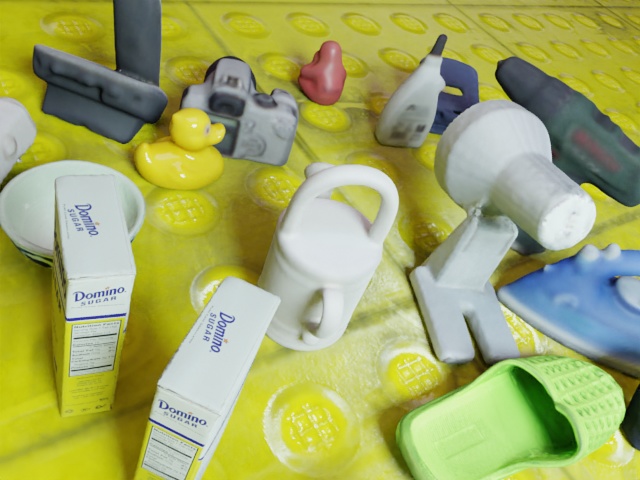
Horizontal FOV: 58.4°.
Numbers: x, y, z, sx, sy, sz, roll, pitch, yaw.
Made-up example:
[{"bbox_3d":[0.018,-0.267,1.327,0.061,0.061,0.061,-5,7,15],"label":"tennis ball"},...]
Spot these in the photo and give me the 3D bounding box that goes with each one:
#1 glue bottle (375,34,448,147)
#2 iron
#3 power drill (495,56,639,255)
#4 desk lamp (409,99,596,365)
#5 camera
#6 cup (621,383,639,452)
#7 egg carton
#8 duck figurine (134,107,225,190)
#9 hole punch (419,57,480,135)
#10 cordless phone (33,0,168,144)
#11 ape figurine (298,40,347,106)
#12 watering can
[{"bbox_3d":[0.139,-0.208,0.803,0.078,0.173,0.037,1,47,-21],"label":"glue bottle"},{"bbox_3d":[0.349,0.061,0.649,0.258,0.141,0.118,18,43,-5],"label":"iron"},{"bbox_3d":[0.280,-0.090,0.719,0.229,0.208,0.076,33,44,11],"label":"power drill"},{"bbox_3d":[0.183,-0.010,0.597,0.118,0.213,0.203,4,46,-18],"label":"desk lamp"},{"bbox_3d":[-0.099,-0.180,0.729,0.143,0.101,0.136,10,44,-13],"label":"camera"},{"bbox_3d":[0.362,0.174,0.577,0.118,0.095,0.091,2,47,-21],"label":"cup"},{"bbox_3d":[-0.351,-0.089,0.557,0.107,0.069,0.150,14,44,-9],"label":"egg carton"},{"bbox_3d":[-0.155,-0.109,0.647,0.105,0.086,0.077,-7,51,-28],"label":"duck figurine"},{"bbox_3d":[0.202,-0.226,0.908,0.109,0.091,0.101,6,45,-17],"label":"hole punch"},{"bbox_3d":[-0.243,-0.218,0.644,0.147,0.185,0.094,17,43,-6],"label":"cordless phone"},{"bbox_3d":[0.010,-0.255,0.855,0.078,0.092,0.076,3,46,-20],"label":"ape figurine"},{"bbox_3d":[0.003,0.002,0.524,0.101,0.194,0.172,-9,52,-29],"label":"watering can"}]
